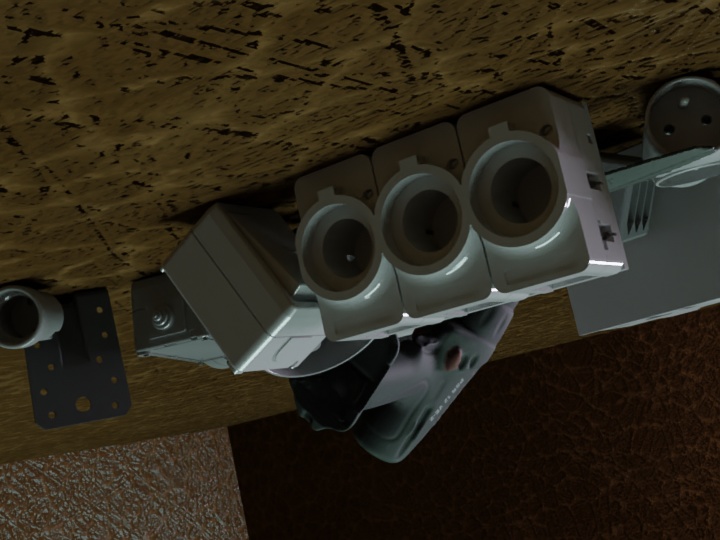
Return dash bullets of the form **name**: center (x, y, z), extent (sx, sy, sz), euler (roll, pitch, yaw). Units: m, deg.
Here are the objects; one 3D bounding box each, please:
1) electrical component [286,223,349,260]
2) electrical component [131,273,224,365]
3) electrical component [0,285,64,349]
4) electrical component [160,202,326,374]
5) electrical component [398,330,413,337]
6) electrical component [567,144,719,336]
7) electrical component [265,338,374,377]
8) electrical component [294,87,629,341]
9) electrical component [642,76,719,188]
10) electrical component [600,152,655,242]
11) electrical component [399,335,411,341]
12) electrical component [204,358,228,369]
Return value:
- **electrical component**: center (-0.026, -0.013, 0.666), extent (0.055, 0.048, 0.066), euler (-18, 172, -11)
- **electrical component**: center (-0.119, 0.029, 0.768), extent (0.062, 0.061, 0.096), euler (-14, 165, 24)
- **electrical component**: center (-0.216, 0.030, 0.696), extent (0.040, 0.040, 0.046), euler (-13, 177, 4)
- **electrical component**: center (-0.060, 0.002, 0.604), extent (0.061, 0.096, 0.062), euler (-47, 158, 20)
- **electrical component**: center (0.025, 0.033, 1.017), extent (0.083, 0.047, 0.075), euler (-14, 160, 12)
- **electrical component**: center (0.215, -0.032, 0.674), extent (0.060, 0.105, 0.186), euler (-4, 168, -42)
- **electrical component**: center (-0.037, 0.028, 0.740), extent (0.099, 0.064, 0.099), euler (-32, 147, -24)
- **electrical component**: center (0.046, -0.024, 0.547), extent (0.150, 0.089, 0.062), euler (-18, 169, 31)
- **electrical component**: center (0.190, -0.075, 0.567), extent (0.079, 0.044, 0.077), euler (-14, 171, 12)
- **electrical component**: center (0.131, -0.047, 0.645), extent (0.077, 0.047, 0.066), euler (12, -168, 27)
- **electrical component**: center (0.012, 0.059, 1.111), extent (0.150, 0.061, 0.089), euler (-15, 171, 15)
- **electrical component**: center (-0.075, 0.052, 0.978), extent (0.138, 0.052, 0.074), euler (-7, 169, -32)
